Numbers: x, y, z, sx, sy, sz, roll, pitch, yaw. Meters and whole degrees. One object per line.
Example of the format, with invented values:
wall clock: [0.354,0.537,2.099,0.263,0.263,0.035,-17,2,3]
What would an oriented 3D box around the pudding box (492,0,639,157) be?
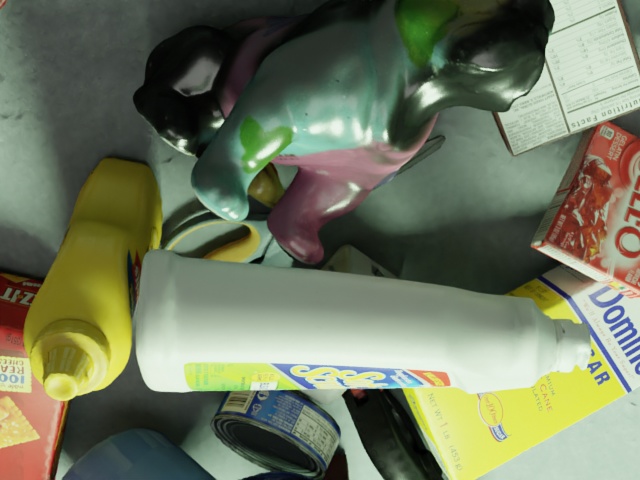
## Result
pudding box: [0.135,-0.116,0.630,0.090,0.039,0.113,-21,115,10]

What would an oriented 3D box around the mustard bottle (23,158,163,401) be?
mustard bottle: [-0.131,0.030,0.616,0.058,0.191,0.096,12,116,-6]

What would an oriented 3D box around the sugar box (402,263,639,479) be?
sugar box: [0.143,0.078,0.695,0.176,0.048,0.093,-27,115,-5]

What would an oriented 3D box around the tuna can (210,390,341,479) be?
tuna can: [-0.030,0.130,0.729,0.086,0.033,0.086,21,152,12]

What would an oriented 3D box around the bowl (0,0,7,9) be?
bowl: [-0.226,-0.188,0.577,0.162,0.055,0.162,4,118,7]

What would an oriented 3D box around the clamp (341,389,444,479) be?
clamp: [0.067,0.170,0.726,0.039,0.120,0.171,-35,98,5]

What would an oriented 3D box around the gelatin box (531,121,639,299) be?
gelatin box: [0.183,-0.019,0.656,0.073,0.030,0.089,28,81,-3]

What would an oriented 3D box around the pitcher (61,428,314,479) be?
pitcher: [-0.062,0.224,0.694,0.243,0.148,0.145,36,119,33]

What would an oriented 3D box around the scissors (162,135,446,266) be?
scissors: [-0.005,0.001,0.700,0.202,0.016,0.096,-15,117,8]

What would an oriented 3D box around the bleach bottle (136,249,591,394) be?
bleach bottle: [0.028,0.053,0.601,0.250,0.068,0.102,2,159,-3]

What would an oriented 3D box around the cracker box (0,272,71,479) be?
cracker box: [-0.257,0.121,0.728,0.164,0.072,0.214,14,116,-6]

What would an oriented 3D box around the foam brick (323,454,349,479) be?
foam brick: [-0.002,0.205,0.781,0.051,0.053,0.078,-5,117,3]
